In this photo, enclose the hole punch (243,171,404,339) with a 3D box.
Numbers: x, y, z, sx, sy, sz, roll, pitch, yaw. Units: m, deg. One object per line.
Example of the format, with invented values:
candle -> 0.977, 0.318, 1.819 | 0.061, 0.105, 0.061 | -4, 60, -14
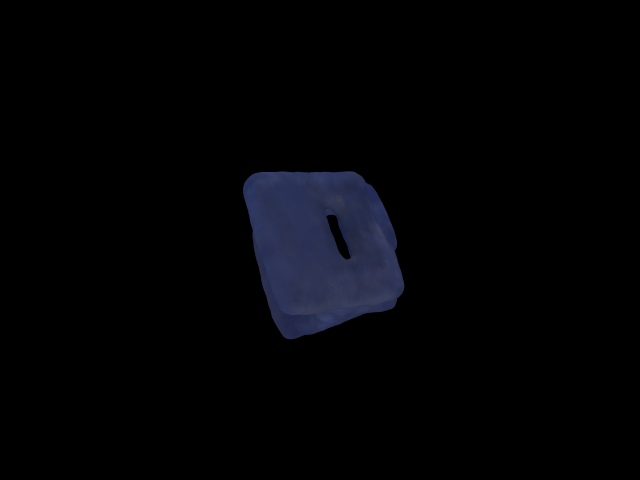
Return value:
hole punch -> 0.004, 0.001, 0.400 | 0.101, 0.091, 0.108 | -17, 68, -7
